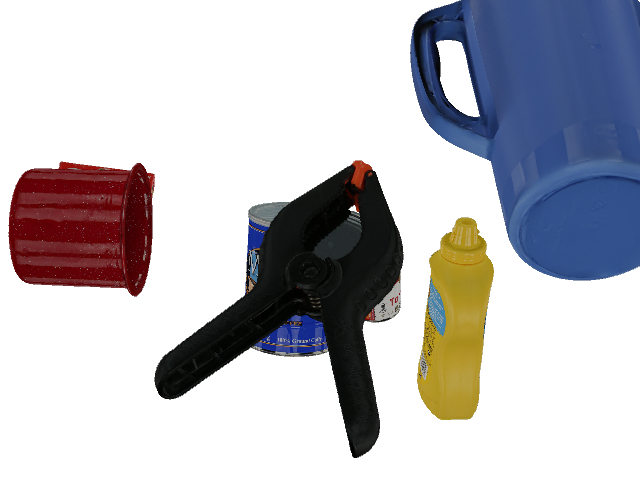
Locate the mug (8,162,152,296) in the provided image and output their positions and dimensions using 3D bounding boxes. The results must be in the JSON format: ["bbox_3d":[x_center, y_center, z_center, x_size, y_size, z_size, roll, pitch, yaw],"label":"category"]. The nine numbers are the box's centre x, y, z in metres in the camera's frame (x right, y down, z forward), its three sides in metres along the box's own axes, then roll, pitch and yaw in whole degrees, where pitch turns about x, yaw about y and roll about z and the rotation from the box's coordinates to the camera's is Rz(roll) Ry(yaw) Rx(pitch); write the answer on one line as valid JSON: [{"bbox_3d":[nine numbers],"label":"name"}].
[{"bbox_3d":[-0.166,-0.009,0.757,0.081,0.093,0.117,2,3,3],"label":"mug"}]

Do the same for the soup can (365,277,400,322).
[{"bbox_3d":[0.065,0.043,1.322,0.068,0.102,0.068,-3,33,2],"label":"soup can"}]

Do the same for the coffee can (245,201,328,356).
[{"bbox_3d":[-0.028,0.039,1.122,0.103,0.140,0.103,4,15,-1],"label":"coffee can"}]

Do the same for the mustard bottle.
[{"bbox_3d":[0.126,0.066,0.990,0.058,0.192,0.096,0,30,-2],"label":"mustard bottle"}]

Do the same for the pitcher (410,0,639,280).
[{"bbox_3d":[0.161,-0.093,0.745,0.149,0.243,0.144,-33,-53,30],"label":"pitcher"}]

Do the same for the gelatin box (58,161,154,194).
[{"bbox_3d":[-0.200,-0.033,0.970,0.089,0.073,0.030,8,-43,-5],"label":"gelatin box"}]

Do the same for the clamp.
[{"bbox_3d":[0.004,0.033,0.565,0.120,0.171,0.039,25,-26,18],"label":"clamp"}]

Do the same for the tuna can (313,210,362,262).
[{"bbox_3d":[0.010,0.011,0.840,0.086,0.034,0.086,7,37,-6],"label":"tuna can"}]
